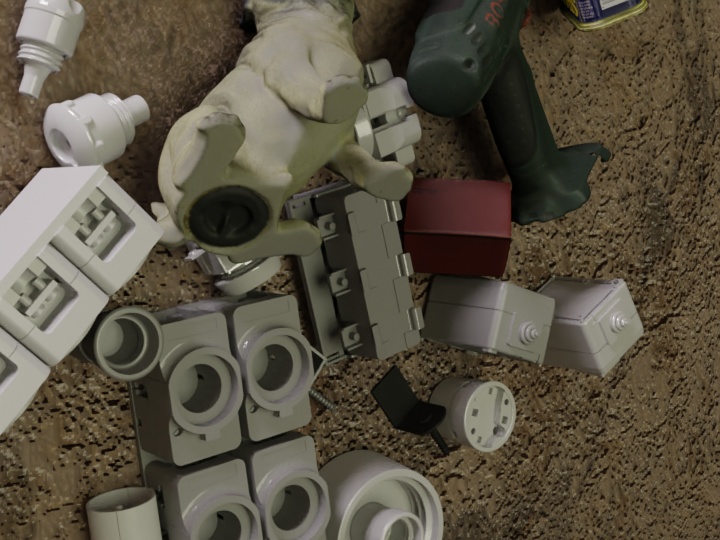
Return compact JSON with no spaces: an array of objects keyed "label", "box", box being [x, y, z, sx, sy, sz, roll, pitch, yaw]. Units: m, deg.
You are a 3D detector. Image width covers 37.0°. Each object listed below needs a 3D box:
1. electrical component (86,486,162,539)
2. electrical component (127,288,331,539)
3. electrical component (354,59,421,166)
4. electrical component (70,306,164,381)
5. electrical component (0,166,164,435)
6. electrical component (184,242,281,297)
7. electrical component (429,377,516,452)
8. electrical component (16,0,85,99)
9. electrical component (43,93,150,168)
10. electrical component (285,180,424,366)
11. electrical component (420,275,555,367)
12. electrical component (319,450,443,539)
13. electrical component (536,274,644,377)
[{"label":"electrical component","box":[-0.146,0.183,0.682,0.043,0.043,0.081,-13,101,-36]},{"label":"electrical component","box":[-0.086,0.115,0.712,0.105,0.060,0.186,-13,101,-36]},{"label":"electrical component","box":[0.002,-0.104,0.765,0.057,0.058,0.078,-28,109,-36]},{"label":"electrical component","box":[-0.153,0.041,0.652,0.044,0.065,0.044,-3,95,-37]},{"label":"electrical component","box":[-0.190,0.017,0.608,0.061,0.089,0.150,48,66,-29]},{"label":"electrical component","box":[-0.084,-0.016,0.714,0.066,0.048,0.055,-37,107,-29]},{"label":"electrical component","box":[0.087,0.112,0.850,0.055,0.047,0.055,-3,95,-37]},{"label":"electrical component","box":[-0.187,-0.132,0.635,0.035,0.035,0.061,21,83,-36]},{"label":"electrical component","box":[-0.157,-0.087,0.655,0.062,0.048,0.048,-35,113,-37]},{"label":"electrical component","box":[0.000,0.000,0.767,0.079,0.063,0.121,-21,106,-34]},{"label":"electrical component","box":[0.103,0.035,0.826,0.062,0.096,0.061,18,82,-38]},{"label":"electrical component","box":[0.013,0.191,0.791,0.108,0.060,0.108,-3,95,-37]},{"label":"electrical component","box":[0.186,0.047,0.889,0.062,0.096,0.061,-39,115,-29]}]
